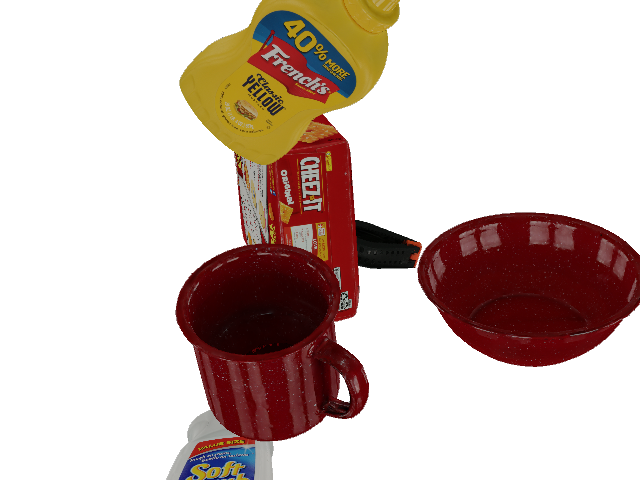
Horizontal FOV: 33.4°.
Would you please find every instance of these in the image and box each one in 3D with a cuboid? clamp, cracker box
[{"bbox_3d":[0.011,-0.001,1.189,0.210,0.036,0.164,14,20,-5],"label":"clamp"},{"bbox_3d":[-0.027,-0.042,0.964,0.072,0.164,0.214,-9,25,-11],"label":"cracker box"}]

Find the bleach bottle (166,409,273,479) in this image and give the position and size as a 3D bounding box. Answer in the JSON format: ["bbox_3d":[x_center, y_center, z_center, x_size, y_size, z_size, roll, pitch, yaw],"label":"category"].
[{"bbox_3d":[-0.089,0.209,0.870,0.102,0.068,0.251,-1,24,-1],"label":"bleach bottle"}]

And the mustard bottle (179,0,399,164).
[{"bbox_3d":[-0.010,-0.130,0.743,0.192,0.096,0.058,-31,21,42],"label":"mustard bottle"}]

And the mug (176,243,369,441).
[{"bbox_3d":[-0.021,0.066,0.616,0.117,0.081,0.093,21,49,28],"label":"mug"}]

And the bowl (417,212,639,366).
[{"bbox_3d":[0.151,0.042,0.774,0.162,0.055,0.162,-3,32,2],"label":"bowl"}]
